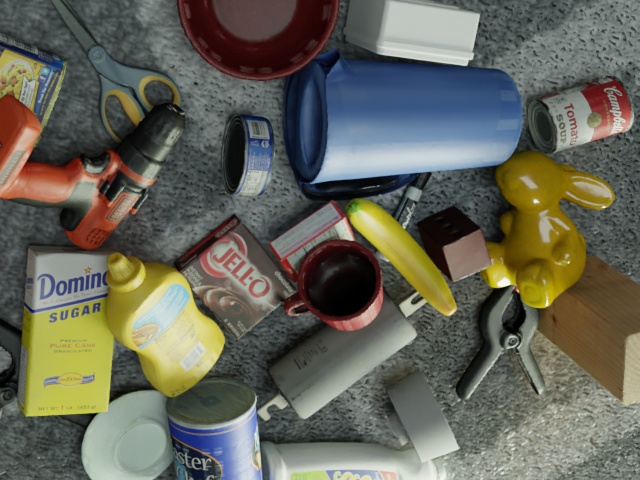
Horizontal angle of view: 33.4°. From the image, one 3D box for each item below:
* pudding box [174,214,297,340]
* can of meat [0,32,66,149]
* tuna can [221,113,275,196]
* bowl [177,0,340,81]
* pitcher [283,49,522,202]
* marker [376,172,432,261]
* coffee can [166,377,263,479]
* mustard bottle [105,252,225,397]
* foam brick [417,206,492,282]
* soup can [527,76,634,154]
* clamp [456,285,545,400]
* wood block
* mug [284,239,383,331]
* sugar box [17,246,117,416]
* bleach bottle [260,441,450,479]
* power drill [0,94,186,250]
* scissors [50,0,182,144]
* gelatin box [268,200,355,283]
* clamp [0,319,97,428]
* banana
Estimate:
[{"bbox_3d":[-0.094,0.041,1.195,0.090,0.039,0.113,-39,118,-2],"label":"pudding box"},{"bbox_3d":[-0.304,-0.147,1.040,0.083,0.057,0.102,19,104,-27],"label":"can of meat"},{"bbox_3d":[-0.076,-0.089,1.124,0.033,0.086,0.086,3,109,-22],"label":"tuna can"},{"bbox_3d":[-0.063,-0.243,1.074,0.162,0.055,0.162,-2,103,-7],"label":"bowl"},{"bbox_3d":[0.087,-0.123,1.152,0.242,0.149,0.145,-3,87,-21],"label":"pitcher"},{"bbox_3d":[0.099,-0.032,1.244,0.020,0.020,0.121,19,103,-25],"label":"marker"},{"bbox_3d":[-0.119,0.244,1.231,0.102,0.103,0.140,-10,114,-15],"label":"coffee can"},{"bbox_3d":[-0.176,0.080,1.140,0.096,0.058,0.191,-46,137,-18],"label":"mustard bottle"},{"bbox_3d":[0.156,0.004,1.245,0.053,0.078,0.051,-24,118,-9],"label":"foam brick"},{"bbox_3d":[0.302,-0.145,1.242,0.102,0.068,0.068,-17,115,-11],"label":"soup can"},{"bbox_3d":[0.244,0.127,1.345,0.120,0.039,0.171,6,108,-24],"label":"clamp"},{"bbox_3d":[0.345,0.102,1.275,0.090,0.206,0.091,-10,113,-15],"label":"wood block"},{"bbox_3d":[0.016,0.059,1.190,0.117,0.093,0.081,-23,161,2],"label":"mug"},{"bbox_3d":[-0.267,0.096,1.134,0.093,0.048,0.176,1,103,-29],"label":"sugar box"},{"bbox_3d":[0.046,0.293,1.331,0.250,0.068,0.102,-2,111,-21],"label":"bleach bottle"},{"bbox_3d":[-0.239,-0.078,1.044,0.187,0.057,0.185,18,116,-49],"label":"power drill"},{"bbox_3d":[-0.205,-0.188,1.080,0.096,0.016,0.202,-22,117,-12],"label":"scissors"},{"bbox_3d":[-0.008,0.001,1.195,0.089,0.030,0.073,-35,156,-3],"label":"gelatin box"},{"bbox_3d":[-0.348,0.170,1.158,0.164,0.036,0.210,-30,118,-13],"label":"clamp"},{"bbox_3d":[0.085,0.011,1.209,0.037,0.069,0.197,-35,120,23],"label":"banana"}]
